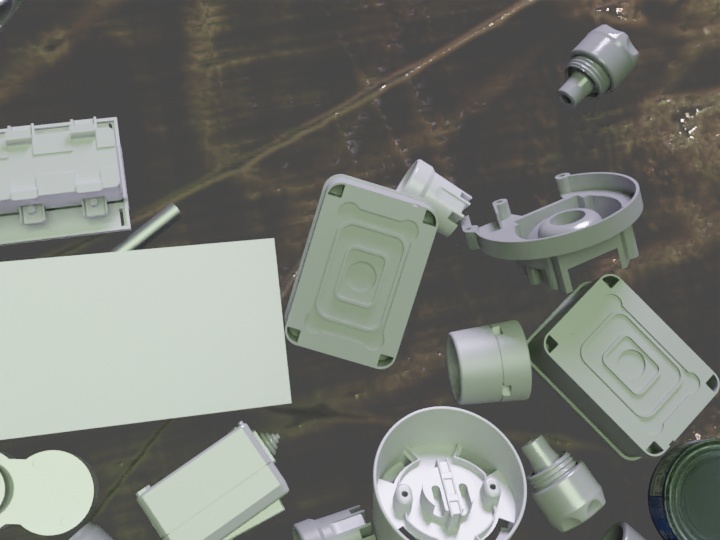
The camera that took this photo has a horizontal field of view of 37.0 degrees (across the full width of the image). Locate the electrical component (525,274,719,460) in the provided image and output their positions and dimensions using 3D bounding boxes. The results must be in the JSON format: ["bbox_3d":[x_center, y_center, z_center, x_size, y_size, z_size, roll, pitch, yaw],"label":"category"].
[{"bbox_3d":[0.177,0.068,0.743,0.113,0.057,0.078,45,77,2],"label":"electrical component"}]

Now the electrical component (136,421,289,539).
[{"bbox_3d":[-0.086,0.142,0.689,0.096,0.061,0.061,-34,86,-13],"label":"electrical component"}]

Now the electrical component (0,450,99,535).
[{"bbox_3d":[-0.235,0.136,0.662,0.138,0.073,0.052,3,79,-8],"label":"electrical component"}]

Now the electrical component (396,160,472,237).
[{"bbox_3d":[0.050,-0.049,0.758,0.046,0.040,0.040,31,76,-7],"label":"electrical component"}]

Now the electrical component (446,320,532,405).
[{"bbox_3d":[0.087,0.064,0.733,0.047,0.055,0.055,-7,80,-6],"label":"electrical component"}]

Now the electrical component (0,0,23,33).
[{"bbox_3d":[-0.266,-0.184,0.710,0.064,0.099,0.099,38,76,-6],"label":"electrical component"}]

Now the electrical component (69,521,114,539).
[{"bbox_3d":[-0.166,0.192,0.676,0.045,0.045,0.055,-44,87,-13],"label":"electrical component"}]

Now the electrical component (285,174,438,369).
[{"bbox_3d":[0.000,0.000,0.714,0.078,0.057,0.113,17,98,-4],"label":"electrical component"}]

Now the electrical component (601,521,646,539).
[{"bbox_3d":[0.191,0.202,0.726,0.055,0.045,0.045,29,77,-2],"label":"electrical component"}]

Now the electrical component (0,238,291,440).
[{"bbox_3d":[-0.146,0.043,0.688,0.186,0.060,0.105,-5,87,-14],"label":"electrical component"}]

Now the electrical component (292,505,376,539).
[{"bbox_3d":[-0.016,0.178,0.704,0.046,0.040,0.040,-17,82,-16],"label":"electrical component"}]

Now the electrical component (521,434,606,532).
[{"bbox_3d":[0.134,0.142,0.730,0.043,0.043,0.062,-33,84,-13],"label":"electrical component"}]

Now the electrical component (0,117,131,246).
[{"bbox_3d":[-0.218,-0.060,0.708,0.121,0.063,0.078,-8,80,-10],"label":"electrical component"}]

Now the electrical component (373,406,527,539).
[{"bbox_3d":[0.055,0.146,0.693,0.099,0.064,0.099,4,43,-4],"label":"electrical component"}]

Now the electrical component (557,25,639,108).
[{"bbox_3d":[0.171,-0.146,0.791,0.043,0.043,0.062,43,78,2],"label":"electrical component"}]
